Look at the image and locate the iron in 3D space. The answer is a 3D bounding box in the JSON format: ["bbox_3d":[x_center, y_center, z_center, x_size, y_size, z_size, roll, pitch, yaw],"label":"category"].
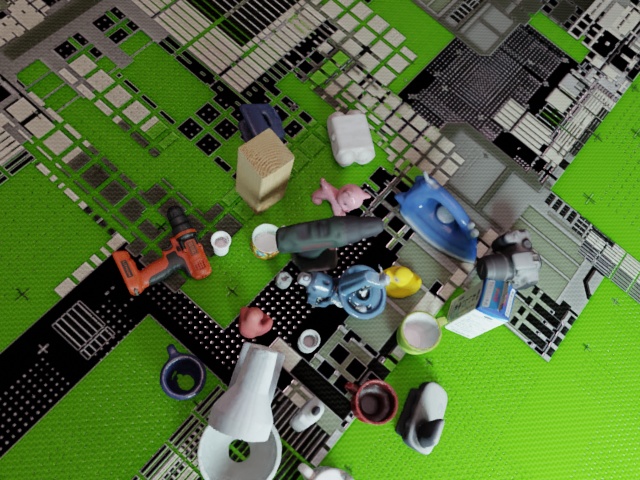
[{"bbox_3d":[0.309,-0.057,1.386,0.119,0.141,0.258,-42,82,-20],"label":"iron"}]

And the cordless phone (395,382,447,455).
[{"bbox_3d":[0.237,0.369,1.196,0.094,0.185,0.148,22,68,-2],"label":"cordless phone"}]

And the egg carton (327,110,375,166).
[{"bbox_3d":[0.076,-0.260,1.454,0.107,0.069,0.150,-9,72,-13],"label":"egg carton"}]

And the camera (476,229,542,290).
[{"bbox_3d":[0.456,0.048,1.397,0.137,0.100,0.143,-5,71,-12],"label":"camera"}]

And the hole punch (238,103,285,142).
[{"bbox_3d":[-0.142,-0.288,1.413,0.101,0.091,0.108,-23,76,-17],"label":"hole punch"}]

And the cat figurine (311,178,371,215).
[{"bbox_3d":[0.051,-0.109,1.370,0.128,0.117,0.067,30,68,2],"label":"cat figurine"}]

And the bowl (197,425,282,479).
[{"bbox_3d":[-0.163,0.429,1.161,0.167,0.074,0.167,3,70,-9],"label":"bowl"}]

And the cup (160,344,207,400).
[{"bbox_3d":[-0.286,0.275,1.183,0.092,0.095,0.117,-25,76,-17],"label":"cup"}]

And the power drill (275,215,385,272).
[{"bbox_3d":[0.012,0.005,1.273,0.230,0.208,0.075,-6,72,-12],"label":"power drill"}]

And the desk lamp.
[{"bbox_3d":[-0.138,0.295,1.139,0.118,0.213,0.203,17,68,-3],"label":"desk lamp"}]

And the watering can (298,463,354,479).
[{"bbox_3d":[0.031,0.497,1.108,0.173,0.194,0.101,20,68,-2],"label":"watering can"}]

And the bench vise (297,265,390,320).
[{"bbox_3d":[0.060,0.110,1.238,0.207,0.219,0.121,-3,71,-11],"label":"bench vise"}]

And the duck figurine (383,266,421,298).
[{"bbox_3d":[0.192,0.091,1.341,0.104,0.086,0.077,7,69,-8],"label":"duck figurine"}]

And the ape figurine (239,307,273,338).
[{"bbox_3d":[-0.144,0.173,1.247,0.078,0.092,0.076,45,69,7],"label":"ape figurine"}]

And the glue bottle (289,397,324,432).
[{"bbox_3d":[-0.019,0.352,1.162,0.037,0.173,0.078,44,69,7],"label":"glue bottle"}]
